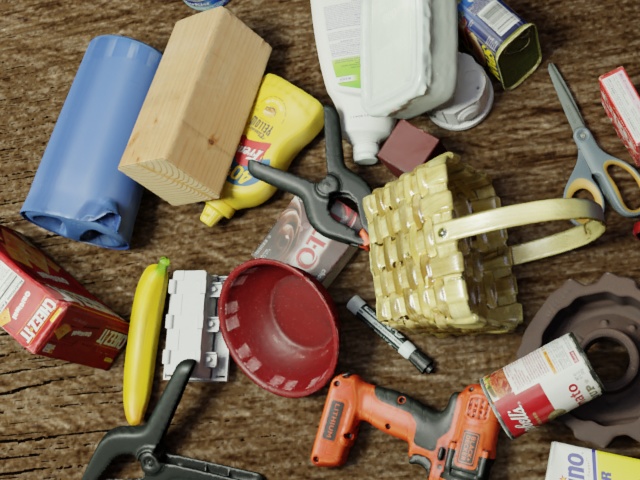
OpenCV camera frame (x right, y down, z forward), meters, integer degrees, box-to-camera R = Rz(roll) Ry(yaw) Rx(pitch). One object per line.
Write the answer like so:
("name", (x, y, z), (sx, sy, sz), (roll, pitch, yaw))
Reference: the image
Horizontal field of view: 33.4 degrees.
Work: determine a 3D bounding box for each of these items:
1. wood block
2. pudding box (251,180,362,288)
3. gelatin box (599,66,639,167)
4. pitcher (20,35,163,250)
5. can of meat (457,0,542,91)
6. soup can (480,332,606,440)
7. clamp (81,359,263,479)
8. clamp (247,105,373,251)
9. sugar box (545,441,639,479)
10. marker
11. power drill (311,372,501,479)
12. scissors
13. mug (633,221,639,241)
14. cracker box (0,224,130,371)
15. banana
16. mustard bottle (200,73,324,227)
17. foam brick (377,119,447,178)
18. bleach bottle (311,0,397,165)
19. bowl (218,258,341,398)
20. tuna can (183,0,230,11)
("wood block", (-0.142, -0.155, 1.239), (0.090, 0.090, 0.206), (-6, 58, 44))
("pudding box", (-0.008, 0.001, 1.219), (0.090, 0.039, 0.113), (36, 89, 21))
("gelatin box", (0.328, -0.130, 1.131), (0.030, 0.073, 0.089), (-27, 70, 9))
("pitcher", (-0.267, -0.118, 1.293), (0.149, 0.145, 0.243), (13, 76, 8))
("can of meat", (0.194, -0.226, 1.183), (0.057, 0.102, 0.084), (-42, 66, 1))
("soup can", (0.217, 0.142, 1.041), (0.102, 0.068, 0.068), (-29, 69, 10))
("clamp", (-0.176, 0.248, 1.195), (0.210, 0.036, 0.164), (-34, 94, 17))
("clamp", (0.014, -0.067, 1.190), (0.120, 0.039, 0.171), (-46, 77, 3))
("sugar box", (0.309, 0.262, 1.049), (0.176, 0.048, 0.093), (9, 78, 18))
("marker", (0.078, 0.105, 1.176), (0.121, 0.020, 0.020), (40, 90, 22))
("power drill", (0.089, 0.227, 1.123), (0.188, 0.057, 0.184), (13, 82, 18))
("scissors", (0.276, -0.096, 1.169), (0.096, 0.016, 0.202), (-37, 68, 5))
("mug", (0.376, -0.002, 1.078), (0.117, 0.081, 0.093), (14, 80, 20))
("cracker box", (-0.339, 0.056, 1.241), (0.214, 0.164, 0.072), (35, 90, 22))
("banana", (-0.204, 0.112, 1.237), (0.037, 0.069, 0.198), (9, 94, -6))
("mustard bottle", (-0.079, -0.097, 1.257), (0.096, 0.058, 0.191), (34, 88, 28))
("foam brick", (0.106, -0.092, 1.188), (0.053, 0.078, 0.051), (34, 89, 22))
("bleach bottle", (0.039, -0.210, 1.249), (0.103, 0.068, 0.251), (-7, 76, 16))
("bowl", (-0.033, 0.089, 1.173), (0.162, 0.055, 0.162), (13, 115, 31))
("tuna can", (-0.144, -0.335, 1.353), (0.086, 0.033, 0.086), (-4, 75, 16))
